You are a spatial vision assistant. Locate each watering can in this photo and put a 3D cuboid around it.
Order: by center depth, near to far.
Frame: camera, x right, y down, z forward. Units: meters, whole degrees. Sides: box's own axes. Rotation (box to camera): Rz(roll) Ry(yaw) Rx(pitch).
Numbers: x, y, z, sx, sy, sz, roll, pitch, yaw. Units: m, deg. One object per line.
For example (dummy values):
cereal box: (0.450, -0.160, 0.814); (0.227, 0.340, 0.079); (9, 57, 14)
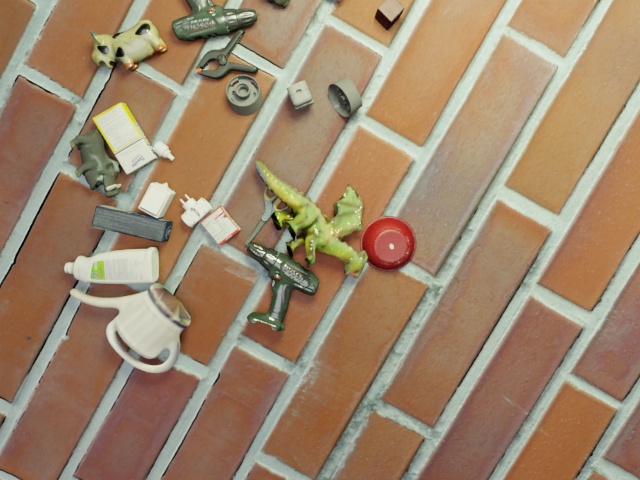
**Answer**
watering can: (-0.508, 0.208, 1.426); (0.224, 0.104, 0.347); (-43, 94, 2)

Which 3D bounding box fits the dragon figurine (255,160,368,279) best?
dragon figurine: (0.004, -0.071, 1.420); (0.244, 0.121, 0.410); (-24, 90, -19)
